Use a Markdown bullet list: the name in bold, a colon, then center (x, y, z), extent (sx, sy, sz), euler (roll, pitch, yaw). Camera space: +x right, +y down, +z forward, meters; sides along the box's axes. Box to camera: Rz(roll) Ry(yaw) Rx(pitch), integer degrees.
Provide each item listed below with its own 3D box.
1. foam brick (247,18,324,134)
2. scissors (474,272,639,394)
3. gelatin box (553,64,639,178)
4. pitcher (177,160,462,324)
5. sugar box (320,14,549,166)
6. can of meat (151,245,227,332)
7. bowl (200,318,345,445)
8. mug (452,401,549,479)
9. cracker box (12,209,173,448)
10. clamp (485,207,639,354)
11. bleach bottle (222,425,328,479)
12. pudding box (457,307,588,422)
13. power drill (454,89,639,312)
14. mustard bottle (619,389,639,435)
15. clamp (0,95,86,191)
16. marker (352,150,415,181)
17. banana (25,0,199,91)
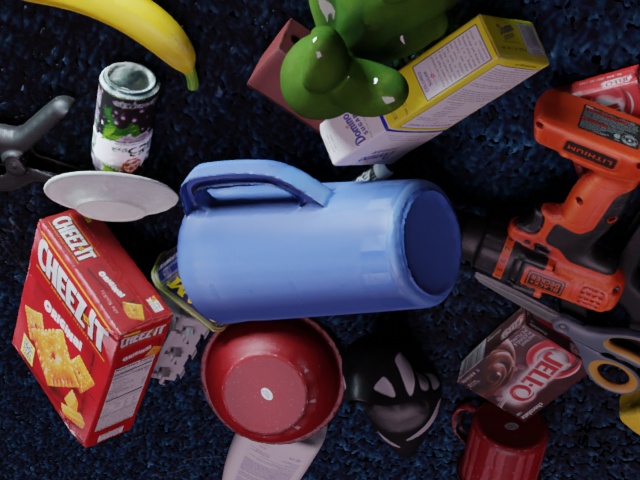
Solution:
- **foam brick**: center (-0.013, -0.141, 0.915), extent (0.078, 0.053, 0.051), euler (32, 132, -13)
- **scissors**: center (0.237, 0.095, 1.026), extent (0.202, 0.016, 0.096), euler (19, 138, 11)
- **gelatin box**: center (0.241, -0.095, 0.890), extent (0.073, 0.030, 0.089), euler (-12, 126, 26)
- **pitcher**: center (-0.006, 0.001, 0.945), extent (0.243, 0.149, 0.145), euler (-4, 86, 39)
- **sugar box**: center (0.091, -0.119, 0.875), extent (0.177, 0.093, 0.048), euler (-28, 78, 36)
- **can of meat**: center (-0.107, 0.035, 1.097), extent (0.102, 0.057, 0.084), euler (41, 127, -19)
- **bowl**: center (-0.055, 0.155, 1.141), extent (0.162, 0.055, 0.162), euler (2, 104, 7)
- **mug**: center (0.190, 0.219, 1.152), extent (0.117, 0.093, 0.081), euler (37, 137, 35)
- **cracker box**: center (-0.249, 0.095, 1.132), extent (0.164, 0.071, 0.214), euler (49, 138, 23)
- **clamp**: center (0.268, 0.035, 0.988), extent (0.165, 0.036, 0.210), euler (-13, 125, 35)
- **bleach bottle**: center (-0.078, 0.279, 1.298), extent (0.102, 0.068, 0.251), euler (26, 135, -4)
- **pudding box**: center (0.209, 0.127, 1.089), extent (0.090, 0.039, 0.114), euler (32, 132, -11)
- **power drill**: center (0.191, -0.034, 0.903), extent (0.184, 0.057, 0.188), euler (20, 136, 7)
- **mustard bottle**: center (0.401, 0.203, 1.083), extent (0.191, 0.058, 0.096), euler (38, 129, -17)
- **clamp**: center (-0.290, -0.078, 1.068), extent (0.172, 0.039, 0.120), euler (-9, 123, 25)
- **marker**: center (0.043, -0.054, 0.996), extent (0.020, 0.020, 0.121), euler (40, 130, -18)
- **banana**: center (-0.186, -0.196, 0.931), extent (0.197, 0.037, 0.070), euler (29, 131, -8)
